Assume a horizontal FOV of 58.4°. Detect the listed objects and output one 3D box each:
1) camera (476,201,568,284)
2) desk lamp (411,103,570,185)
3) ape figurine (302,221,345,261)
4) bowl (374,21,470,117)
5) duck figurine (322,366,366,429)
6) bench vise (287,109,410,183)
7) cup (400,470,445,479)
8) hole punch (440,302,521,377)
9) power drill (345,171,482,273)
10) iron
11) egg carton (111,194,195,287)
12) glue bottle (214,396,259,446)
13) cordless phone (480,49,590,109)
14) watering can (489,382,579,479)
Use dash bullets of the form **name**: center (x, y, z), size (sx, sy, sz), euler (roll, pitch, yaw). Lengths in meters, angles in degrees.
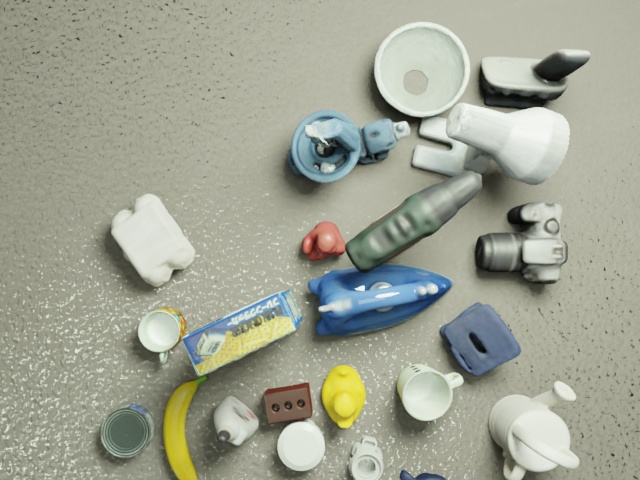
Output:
- **camera**: center (0.345, 0.004, 0.987), size (0.137, 0.101, 0.143), euler (0, 86, 0)
- **desk lamp**: center (0.271, -0.159, 0.941), size (0.203, 0.213, 0.118), euler (13, 87, 1)
- **ape figurine**: center (0.009, 0.004, 0.993), size (0.078, 0.092, 0.076), euler (21, 87, 2)
- **bowl**: center (0.176, -0.294, 1.019), size (0.167, 0.074, 0.167), euler (0, 86, 0)
- **duck figurine**: center (0.041, 0.271, 0.980), size (0.077, 0.086, 0.105), euler (-1, 86, 0)
- **bench vise**: center (0.040, -0.177, 0.940), size (0.207, 0.219, 0.121), euler (-31, 87, -1)
- **cup**: center (0.175, 0.424, 0.965), size (0.118, 0.095, 0.092), euler (43, 88, 3)
- **hole punch**: center (0.273, 0.174, 0.982), size (0.101, 0.091, 0.108), euler (-35, 87, -2)
- **power drill**: center (0.144, -0.028, 0.936), size (0.229, 0.208, 0.075), euler (-35, 87, -2)
- **iron**: center (0.111, 0.093, 0.962), size (0.258, 0.141, 0.119), euler (-11, 86, 0)
- **egg carton**: center (-0.294, 0.001, 1.006), size (0.107, 0.069, 0.150), euler (-37, 87, -2)
- **glue bottle**: center (-0.144, 0.304, 0.935), size (0.078, 0.173, 0.037), euler (37, 87, 3)
- **cordless phone**: center (0.356, -0.291, 0.963), size (0.147, 0.185, 0.094), euler (1, 86, 1)
- **watering can**: center (0.348, 0.311, 0.922), size (0.101, 0.194, 0.173), euler (7, 86, 1)
